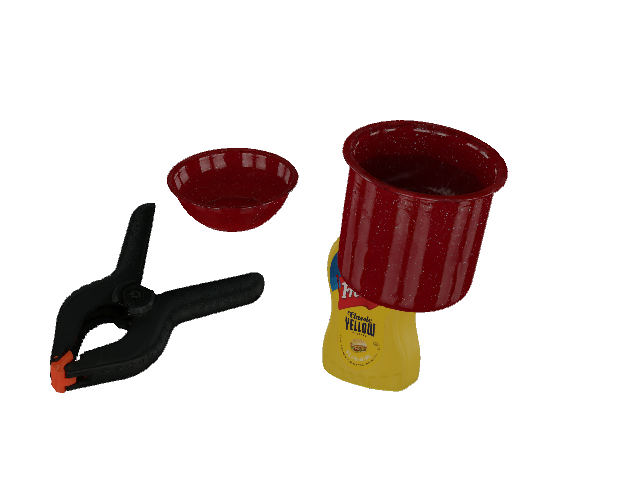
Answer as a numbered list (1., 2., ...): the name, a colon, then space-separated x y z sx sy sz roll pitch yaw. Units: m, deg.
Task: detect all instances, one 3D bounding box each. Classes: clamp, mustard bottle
1. clamp: -0.138 0.040 0.775 0.120 0.039 0.171 36 50 26
2. mustard bottle: 0.052 0.044 1.025 0.096 0.192 0.058 12 19 32

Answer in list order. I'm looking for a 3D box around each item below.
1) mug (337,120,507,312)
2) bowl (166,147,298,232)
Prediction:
1. mug: 0.061 -0.017 0.624 0.093 0.081 0.117 25 36 25
2. bowl: -0.108 -0.056 1.324 0.162 0.055 0.162 0 31 0
